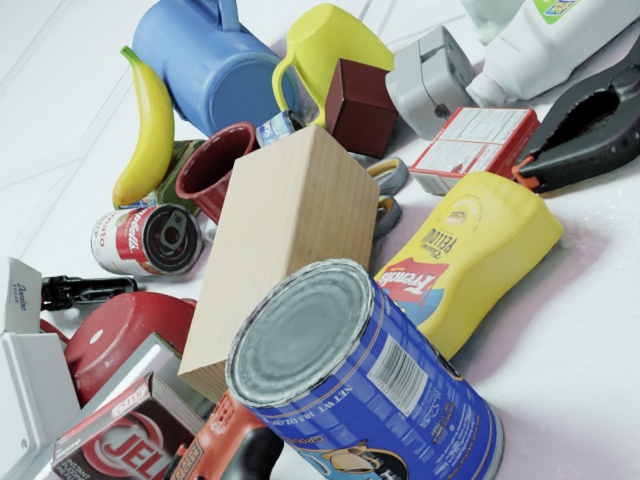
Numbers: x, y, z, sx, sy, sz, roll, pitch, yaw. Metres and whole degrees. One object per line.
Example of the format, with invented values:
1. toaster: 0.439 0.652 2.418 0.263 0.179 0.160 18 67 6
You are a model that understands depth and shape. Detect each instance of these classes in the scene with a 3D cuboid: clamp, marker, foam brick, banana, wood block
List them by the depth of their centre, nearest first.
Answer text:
1. clamp: 0.224 -0.110 0.753 0.210 0.036 0.164 -35 31 15
2. wood block: -0.024 0.026 0.805 0.091 0.090 0.206 -21 43 34
3. foam brick: 0.036 -0.118 0.954 0.078 0.051 0.053 -93 18 -52
4. marker: -0.097 -0.044 1.068 0.020 0.020 0.121 -27 34 26
5. banana: -0.179 -0.107 1.086 0.037 0.069 0.198 -41 43 42
6. clamp: -0.259 0.054 1.094 0.172 0.120 0.039 -172 82 -68

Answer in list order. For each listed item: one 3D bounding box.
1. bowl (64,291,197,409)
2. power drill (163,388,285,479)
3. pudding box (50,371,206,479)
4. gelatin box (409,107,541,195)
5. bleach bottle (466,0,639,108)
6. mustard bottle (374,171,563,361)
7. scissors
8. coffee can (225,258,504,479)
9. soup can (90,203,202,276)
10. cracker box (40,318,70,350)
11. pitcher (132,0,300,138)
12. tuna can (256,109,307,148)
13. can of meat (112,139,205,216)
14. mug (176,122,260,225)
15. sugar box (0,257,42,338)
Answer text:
1. bowl: -0.177 0.099 0.937 0.162 0.055 0.162 -34 28 21
2. power drill: -0.055 0.201 0.644 0.184 0.057 0.188 -61 33 14
3. pudding box: -0.115 0.157 0.740 0.090 0.113 0.039 -36 26 13
4. gelatin box: 0.123 -0.067 0.827 0.073 0.030 0.089 -51 31 -16
5. bleach bottle: 0.216 -0.199 0.852 0.251 0.068 0.103 -42 29 6
6. mustard bottle: 0.071 0.041 0.722 0.191 0.058 0.096 -48 31 -7
7. scissors: -0.006 0.001 0.906 0.202 0.016 0.096 -36 31 12
8. coffee can: 0.028 0.093 0.624 0.103 0.140 0.103 -30 32 21
9. soup can: -0.173 0.001 1.053 0.102 0.068 0.068 -3 48 49
10. cracker box: -0.349 0.160 1.056 0.214 0.072 0.164 -7 45 47
11. pitcher: -0.112 -0.190 1.154 0.145 0.149 0.243 -44 33 -1
12. tuna can: -0.018 -0.073 0.945 0.034 0.086 0.086 -33 31 12
13. can of meat: -0.157 -0.059 1.123 0.084 0.057 0.102 2 53 47
14. mug: -0.077 -0.050 0.989 0.093 0.081 0.117 -49 31 -11
15. sugar box: -0.331 0.097 0.980 0.176 0.048 0.093 -35 42 23
